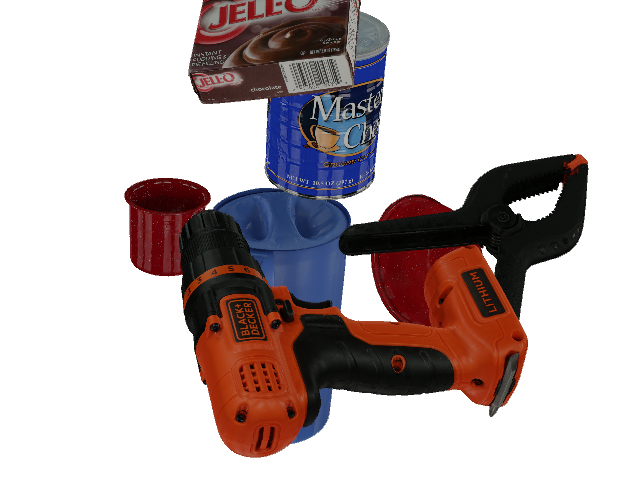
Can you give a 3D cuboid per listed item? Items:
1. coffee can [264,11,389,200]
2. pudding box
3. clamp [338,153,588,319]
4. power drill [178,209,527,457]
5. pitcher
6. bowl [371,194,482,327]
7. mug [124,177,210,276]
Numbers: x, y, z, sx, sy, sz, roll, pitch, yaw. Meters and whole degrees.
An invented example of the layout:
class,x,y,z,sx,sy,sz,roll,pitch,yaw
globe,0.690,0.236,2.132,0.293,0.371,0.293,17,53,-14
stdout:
class,x,y,z,sx,sy,sz,roll,pitch,yaw
coffee can,0.004,-0.122,0.942,0.103,0.140,0.103,3,35,-2
pudding box,-0.030,-0.143,0.747,0.113,0.090,0.039,-3,-37,11
clamp,0.142,0.002,0.822,0.209,0.036,0.165,-29,56,-22
power drill,0.013,0.044,0.634,0.187,0.057,0.184,-3,41,-15
pitcher,-0.045,0.083,1.048,0.149,0.243,0.145,-12,31,-24
bowl,0.134,0.024,1.212,0.161,0.162,0.055,0,-7,-40
mug,-0.176,-0.018,1.181,0.093,0.081,0.117,-16,34,-35
